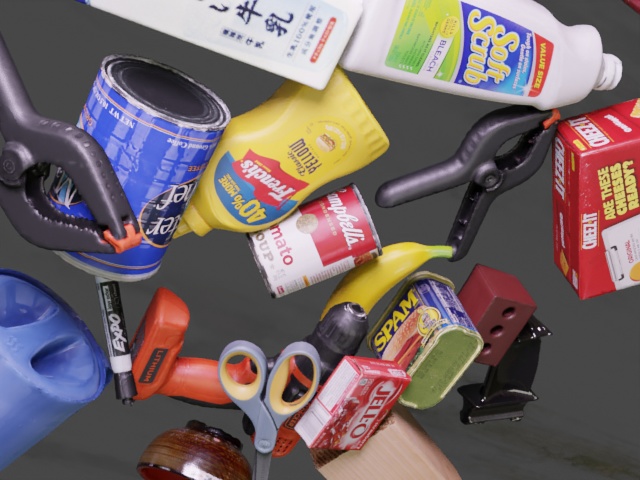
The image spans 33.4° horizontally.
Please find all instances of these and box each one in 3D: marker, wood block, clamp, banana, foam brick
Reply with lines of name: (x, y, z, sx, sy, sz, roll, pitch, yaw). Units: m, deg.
marker: (-0.172, 0.079, 0.902, 0.020, 0.020, 0.121, -10, 92, -11)
wood block: (0.072, 0.231, 1.080, 0.091, 0.090, 0.206, -33, 127, 6)
clamp: (0.144, -0.053, 0.941, 0.171, 0.039, 0.120, -34, 136, 12)
clamp: (-0.219, -0.051, 0.762, 0.210, 0.036, 0.165, 42, 115, 8)
banana: (0.039, 0.067, 0.979, 0.069, 0.037, 0.198, 33, 119, -9)
foam brick: (0.160, 0.072, 1.022, 0.052, 0.051, 0.078, 16, 117, -27)

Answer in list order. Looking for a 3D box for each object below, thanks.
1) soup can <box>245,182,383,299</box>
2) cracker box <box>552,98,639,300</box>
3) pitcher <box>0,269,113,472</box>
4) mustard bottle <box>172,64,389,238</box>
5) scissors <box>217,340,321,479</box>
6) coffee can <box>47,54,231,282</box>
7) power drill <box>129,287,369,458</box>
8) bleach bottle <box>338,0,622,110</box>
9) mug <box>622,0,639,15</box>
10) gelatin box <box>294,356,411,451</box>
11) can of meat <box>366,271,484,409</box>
soup can: (-0.006, 0.001, 0.910, 0.102, 0.068, 0.068, -22, 127, -2)
cracker box: (0.322, -0.052, 0.977, 0.213, 0.072, 0.164, -15, 126, -6)
pitcher: (-0.298, 0.149, 0.891, 0.243, 0.145, 0.149, -41, 105, 16)
mustard bottle: (-0.046, -0.061, 0.861, 0.192, 0.058, 0.096, -33, 128, 7)
scissors: (-0.063, 0.163, 0.934, 0.096, 0.016, 0.202, 23, 118, -7)
coffee can: (-0.142, -0.054, 0.806, 0.102, 0.103, 0.140, 16, 117, -27)
power drill: (-0.069, 0.106, 0.947, 0.187, 0.057, 0.185, 20, 120, -18)
bleach bottle: (0.137, -0.162, 0.848, 0.250, 0.068, 0.103, 7, 121, -25)
mug: (0.297, -0.210, 0.852, 0.117, 0.081, 0.093, -1, 123, -17)
gelatin box: (0.030, 0.146, 0.947, 0.073, 0.030, 0.089, 15, 116, -48)
can of meat: (0.098, 0.096, 0.998, 0.057, 0.084, 0.102, 21, 115, -30)
